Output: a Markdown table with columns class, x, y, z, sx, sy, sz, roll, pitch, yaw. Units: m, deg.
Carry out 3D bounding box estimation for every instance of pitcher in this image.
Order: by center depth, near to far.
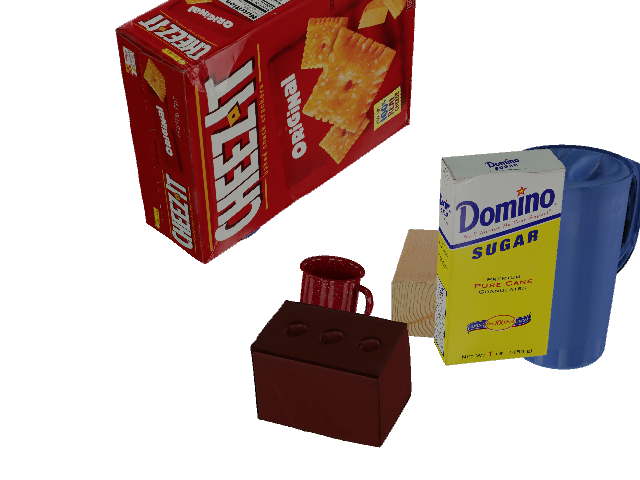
| class | x | y | z | sx | sy | sz | roll | pitch | yaw |
| --- | --- | --- | --- | --- | --- | --- | --- | --- | --- |
| pitcher | 0.288 | 0.018 | 1.222 | 0.149 | 0.243 | 0.144 | 5 | 26 | 16 |

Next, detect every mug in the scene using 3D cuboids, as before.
| class | x | y | z | sx | sy | sz | roll | pitch | yaw |
| --- | --- | --- | --- | --- | --- | --- | --- | --- | --- |
| mug | 0.023 | 0.079 | 1.513 | 0.117 | 0.081 | 0.093 | 17 | 23 | 27 |

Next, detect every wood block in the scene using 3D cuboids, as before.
| class | x | y | z | sx | sy | sz | roll | pitch | yaw |
| --- | --- | --- | --- | --- | --- | --- | --- | --- | --- |
| wood block | 0.166 | 0.062 | 1.631 | 0.091 | 0.090 | 0.206 | 3 | 23 | 11 |

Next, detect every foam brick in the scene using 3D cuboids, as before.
| class | x | y | z | sx | sy | sz | roll | pitch | yaw |
| --- | --- | --- | --- | --- | --- | --- | --- | --- | --- |
| foam brick | 0.007 | 0.074 | 0.603 | 0.078 | 0.051 | 0.053 | 9 | 31 | 20 |

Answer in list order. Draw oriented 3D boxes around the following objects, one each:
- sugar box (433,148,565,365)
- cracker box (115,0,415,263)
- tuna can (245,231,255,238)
| class | x | y | z | sx | sy | sz | roll | pitch | yaw |
| --- | --- | --- | --- | --- | --- | --- | --- | --- | --- |
| sugar box | 0.145 | 0.016 | 0.877 | 0.093 | 0.176 | 0.048 | -6 | 31 | -8 |
| cracker box | -0.026 | -0.107 | 0.726 | 0.072 | 0.164 | 0.213 | 33 | 54 | 30 |
| tuna can | -0.086 | -0.038 | 0.907 | 0.086 | 0.086 | 0.034 | 0 | -41 | -11 |
